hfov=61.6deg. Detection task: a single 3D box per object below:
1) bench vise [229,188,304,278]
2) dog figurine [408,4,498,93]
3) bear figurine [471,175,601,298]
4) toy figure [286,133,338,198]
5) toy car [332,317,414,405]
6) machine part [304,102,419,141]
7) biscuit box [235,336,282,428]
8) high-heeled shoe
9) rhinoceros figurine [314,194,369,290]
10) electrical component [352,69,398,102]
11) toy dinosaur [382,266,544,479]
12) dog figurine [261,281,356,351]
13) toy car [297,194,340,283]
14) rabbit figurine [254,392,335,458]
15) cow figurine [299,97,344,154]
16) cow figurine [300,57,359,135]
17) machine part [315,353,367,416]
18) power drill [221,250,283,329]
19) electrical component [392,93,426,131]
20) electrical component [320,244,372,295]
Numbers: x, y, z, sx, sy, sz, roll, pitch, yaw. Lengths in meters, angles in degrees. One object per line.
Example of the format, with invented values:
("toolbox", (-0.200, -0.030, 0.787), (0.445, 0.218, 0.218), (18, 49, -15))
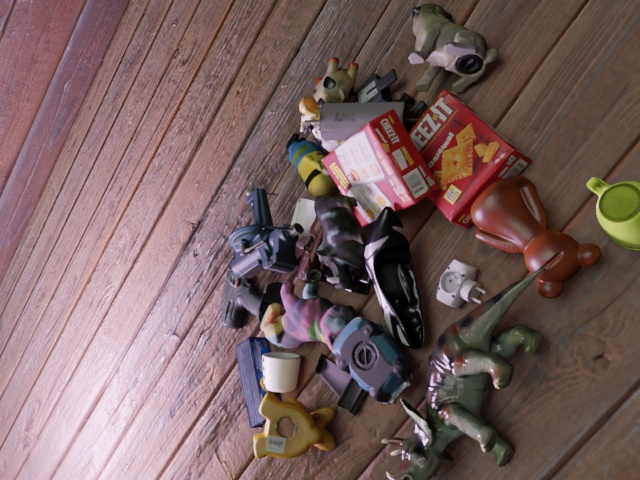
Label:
("bench vise", (-0.131, -0.028, 1.230), (0.223, 0.129, 0.241), (-42, 49, 45))
("dog figurine", (0.259, -0.398, 1.051), (0.172, 0.121, 0.190), (6, 61, 13))
("bear figurine", (0.339, -0.010, 0.853), (0.196, 0.132, 0.120), (46, 113, 23))
("toy figure", (-0.017, -0.173, 1.262), (0.180, 0.082, 0.089), (49, 132, 33))
("toy car", (0.111, 0.221, 1.000), (0.162, 0.103, 0.109), (42, 105, 28))
("machine part", (0.088, -0.239, 1.086), (0.243, 0.079, 0.079), (3, 79, 12))
("biscuit box", (-0.141, 0.327, 1.251), (0.063, 0.059, 0.203), (-39, 54, 33))
("high-heeled shoe", (0.144, 0.073, 0.972), (0.145, 0.086, 0.248), (-123, 21, -61))
("rhinoceros figurine", (0.038, 0.002, 1.049), (0.112, 0.073, 0.190), (-13, 92, 16))
("electrical component", (0.130, -0.324, 1.181), (0.119, 0.047, 0.075), (-34, 56, 34))
("toy dinosaur", (0.228, 0.219, 0.864), (0.192, 0.131, 0.404), (18, 91, 44))
("dog figurine", (-0.011, 0.191, 1.131), (0.219, 0.108, 0.191), (42, 107, 40))
("toy car", (-0.002, -0.003, 1.142), (0.089, 0.053, 0.202), (-123, 52, -68))
("rabbit figurine", (-0.049, 0.372, 1.095), (0.162, 0.173, 0.122), (-1, 75, -1))
("cow figurine", (0.012, -0.245, 1.197), (0.098, 0.167, 0.068), (-33, 24, 52))
("cow figurine", (0.018, -0.316, 1.244), (0.195, 0.085, 0.127), (146, 136, -64))
("machine part", (0.041, 0.289, 1.097), (0.139, 0.039, 0.084), (37, 110, 43))
("power drill", (-0.169, 0.118, 1.327), (0.208, 0.086, 0.232), (14, 90, 42))
("electrical component", (0.167, -0.264, 1.133), (0.078, 0.045, 0.102), (40, 112, 14))
("electrical component", (0.071, 0.050, 1.124), (0.134, 0.058, 0.114), (13, 89, 47))
